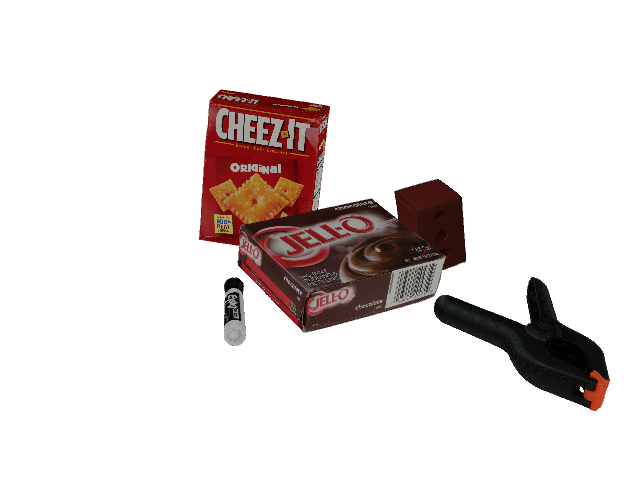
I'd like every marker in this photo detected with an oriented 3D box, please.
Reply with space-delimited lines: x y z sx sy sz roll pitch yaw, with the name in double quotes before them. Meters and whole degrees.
"marker" -0.078 0.062 0.964 0.020 0.020 0.121 0 19 -5

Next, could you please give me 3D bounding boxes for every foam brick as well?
"foam brick" 0.113 -0.014 1.091 0.053 0.078 0.051 -18 31 -15

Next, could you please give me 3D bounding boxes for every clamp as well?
"clamp" 0.195 0.084 0.931 0.120 0.039 0.172 -20 41 -31

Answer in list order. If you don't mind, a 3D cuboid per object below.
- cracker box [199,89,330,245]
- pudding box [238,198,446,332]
"cracker box" -0.082 -0.095 1.528 0.164 0.214 0.072 9 22 7
"pudding box" 0.013 0.014 0.725 0.113 0.039 0.090 -11 35 -32
